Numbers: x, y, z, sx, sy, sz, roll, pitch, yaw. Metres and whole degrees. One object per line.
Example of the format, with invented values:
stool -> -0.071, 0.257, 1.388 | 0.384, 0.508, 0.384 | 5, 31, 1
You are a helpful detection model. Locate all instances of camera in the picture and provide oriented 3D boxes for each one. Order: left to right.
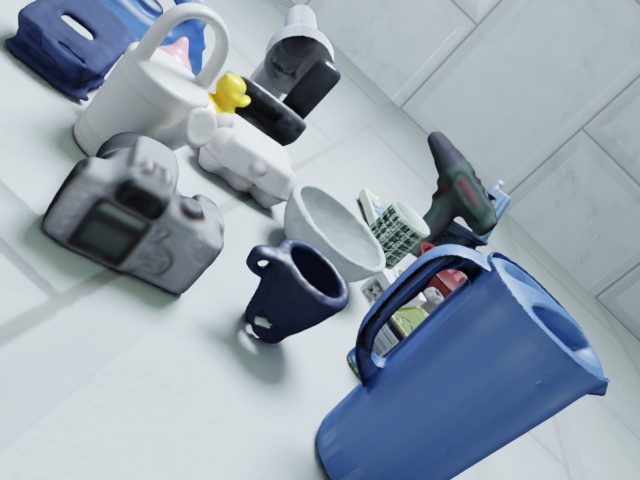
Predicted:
camera -> -0.160, -0.044, 0.536 | 0.144, 0.100, 0.136 | 31, 25, -31

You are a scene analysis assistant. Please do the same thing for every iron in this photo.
iron -> -0.260, -0.364, 0.888 | 0.259, 0.141, 0.118 | 30, 25, -32

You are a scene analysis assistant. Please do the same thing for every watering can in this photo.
watering can -> -0.164, -0.159, 0.611 | 0.172, 0.193, 0.101 | 48, 21, 10

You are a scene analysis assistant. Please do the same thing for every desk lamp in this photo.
desk lamp -> -0.075, -0.317, 1.038 | 0.118, 0.213, 0.203 | 30, 25, -32

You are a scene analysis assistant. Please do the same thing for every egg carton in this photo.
egg carton -> -0.102, -0.113, 0.812 | 0.151, 0.069, 0.107 | 32, 24, -30

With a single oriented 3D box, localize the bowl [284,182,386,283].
bowl -> 0.007, 0.003, 0.789 | 0.168, 0.074, 0.167 | 37, 22, -18

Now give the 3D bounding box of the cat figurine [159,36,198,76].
cat figurine -> -0.195, -0.210, 0.756 | 0.067, 0.117, 0.128 | 49, 21, 12

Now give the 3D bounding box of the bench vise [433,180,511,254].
bench vise -> 0.338, -0.008, 1.209 | 0.122, 0.219, 0.207 | 10, 39, -56

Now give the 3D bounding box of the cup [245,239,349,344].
cup -> -0.041, 0.056, 0.575 | 0.118, 0.095, 0.091 | 28, 26, -36

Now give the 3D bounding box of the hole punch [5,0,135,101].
hole punch -> -0.287, -0.235, 0.671 | 0.109, 0.091, 0.101 | 39, 22, -15

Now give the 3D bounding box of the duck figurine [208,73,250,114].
duck figurine -> -0.156, -0.224, 0.896 | 0.105, 0.086, 0.077 | 21, 31, -46

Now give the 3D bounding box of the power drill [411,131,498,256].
power drill -> 0.239, -0.076, 1.172 | 0.229, 0.208, 0.076 | 50, 22, 15

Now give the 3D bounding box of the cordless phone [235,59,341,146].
cordless phone -> -0.066, -0.254, 0.979 | 0.148, 0.185, 0.094 | 33, 24, -27
